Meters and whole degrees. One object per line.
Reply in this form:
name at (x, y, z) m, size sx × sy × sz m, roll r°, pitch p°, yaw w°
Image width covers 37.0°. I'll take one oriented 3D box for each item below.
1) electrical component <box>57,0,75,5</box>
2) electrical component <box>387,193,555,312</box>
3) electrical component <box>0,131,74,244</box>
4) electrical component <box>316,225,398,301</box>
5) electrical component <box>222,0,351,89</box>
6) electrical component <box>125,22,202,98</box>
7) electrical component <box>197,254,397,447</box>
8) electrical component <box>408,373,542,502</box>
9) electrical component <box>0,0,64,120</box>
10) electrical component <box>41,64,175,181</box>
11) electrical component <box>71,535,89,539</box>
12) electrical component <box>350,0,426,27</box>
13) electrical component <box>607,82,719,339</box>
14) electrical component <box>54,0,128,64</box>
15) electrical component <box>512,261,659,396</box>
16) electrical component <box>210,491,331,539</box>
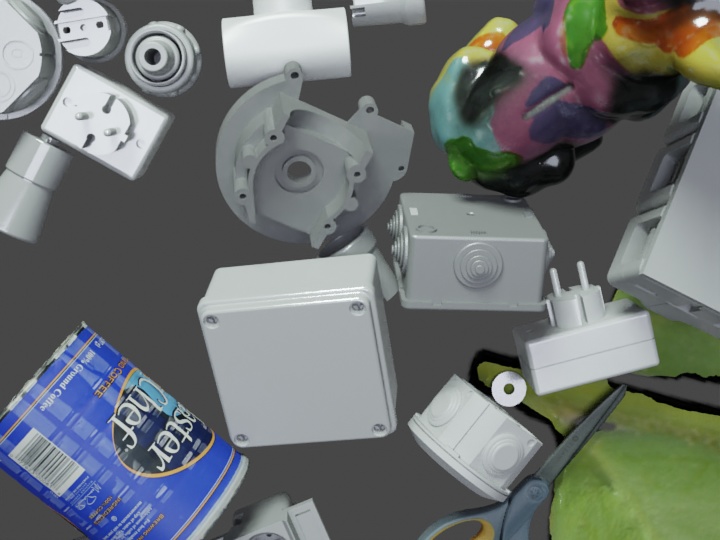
electrical component at (-0.177, -0.213, 0.631) m, size 0.050 × 0.055 × 0.089 m, roll -24°, pitch 66°, yaw 1°
electrical component at (0.068, -0.014, 0.676) m, size 0.100 × 0.099 × 0.048 m, roll 1°, pitch 112°, yaw -3°
electrical component at (-0.211, -0.055, 0.684) m, size 0.044 × 0.044 × 0.065 m, roll 27°, pitch 92°, yaw -7°
electrical component at (0.000, 0.000, 0.705) m, size 0.040 × 0.040 × 0.046 m, roll -33°, pitch 105°, yaw 3°
electrical component at (-0.048, -0.157, 0.673) m, size 0.077 × 0.044 × 0.079 m, roll -6°, pitch 100°, yaw -2°
electrical component at (-0.124, -0.131, 0.664) m, size 0.048 × 0.062 × 0.048 m, roll -1°, pitch 99°, yaw -3°
electrical component at (-0.036, 0.052, 0.681) m, size 0.109 × 0.056 × 0.108 m, roll -5°, pitch 118°, yaw 8°
electrical component at (0.075, 0.110, 0.706) m, size 0.080 × 0.080 × 0.051 m, roll 38°, pitch 91°, yaw -8°
electrical component at (-0.228, -0.133, 0.664) m, size 0.080 × 0.051 × 0.080 m, roll 0°, pitch 99°, yaw -3°
electrical component at (-0.157, -0.090, 0.662) m, size 0.066 × 0.076 × 0.047 m, roll 30°, pitch 97°, yaw -7°
electrical component at (-0.177, 0.203, 0.721) m, size 0.047 × 0.055 × 0.055 m, roll -23°, pitch 100°, yaw -3°
electrical component at (0.017, -0.173, 0.677) m, size 0.046 × 0.040 × 0.040 m, roll -6°, pitch 100°, yaw 4°
electrical component at (0.229, -0.042, 0.676) m, size 0.089 × 0.062 × 0.150 m, roll 26°, pitch 79°, yaw -7°
electrical component at (-0.167, -0.149, 0.667) m, size 0.040 × 0.046 × 0.040 m, roll 0°, pitch 99°, yaw -3°
electrical component at (0.145, 0.033, 0.713) m, size 0.083 × 0.047 × 0.075 m, roll -14°, pitch 100°, yaw -1°
electrical component at (-0.061, 0.182, 0.718) m, size 0.081 × 0.064 × 0.042 m, roll -22°, pitch 99°, yaw 0°
